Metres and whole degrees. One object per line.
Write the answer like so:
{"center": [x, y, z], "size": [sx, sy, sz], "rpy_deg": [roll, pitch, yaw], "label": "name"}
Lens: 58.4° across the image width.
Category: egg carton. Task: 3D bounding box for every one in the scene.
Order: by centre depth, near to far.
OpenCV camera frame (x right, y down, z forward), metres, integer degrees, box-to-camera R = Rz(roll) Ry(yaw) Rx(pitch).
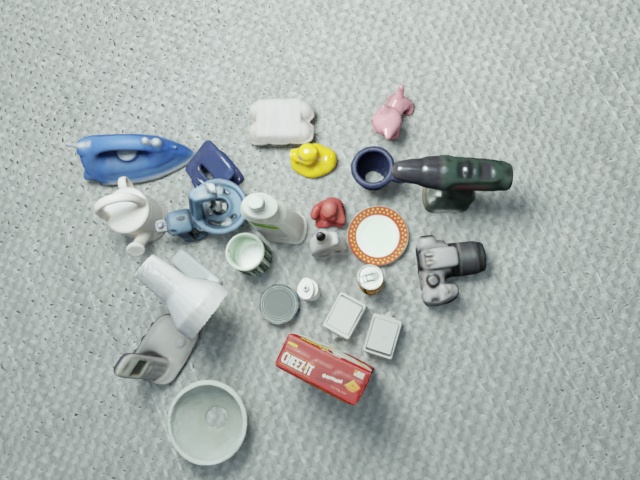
{"center": [-0.086, -0.261, 1.273], "size": [0.150, 0.069, 0.107], "rpy_deg": [-1, 80, 6], "label": "egg carton"}

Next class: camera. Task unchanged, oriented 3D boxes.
{"center": [0.267, 0.056, 1.163], "size": [0.136, 0.101, 0.143], "rpy_deg": [-7, 79, 5], "label": "camera"}

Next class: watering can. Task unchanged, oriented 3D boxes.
{"center": [-0.398, -0.053, 1.209], "size": [0.101, 0.194, 0.172], "rpy_deg": [-39, 78, -1], "label": "watering can"}

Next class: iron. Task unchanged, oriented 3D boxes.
{"center": [-0.416, -0.199, 1.263], "size": [0.258, 0.141, 0.119], "rpy_deg": [-5, 80, 6], "label": "iron"}

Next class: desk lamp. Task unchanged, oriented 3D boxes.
{"center": [-0.273, 0.104, 1.158], "size": [0.203, 0.213, 0.118], "rpy_deg": [37, 86, 11], "label": "desk lamp"}

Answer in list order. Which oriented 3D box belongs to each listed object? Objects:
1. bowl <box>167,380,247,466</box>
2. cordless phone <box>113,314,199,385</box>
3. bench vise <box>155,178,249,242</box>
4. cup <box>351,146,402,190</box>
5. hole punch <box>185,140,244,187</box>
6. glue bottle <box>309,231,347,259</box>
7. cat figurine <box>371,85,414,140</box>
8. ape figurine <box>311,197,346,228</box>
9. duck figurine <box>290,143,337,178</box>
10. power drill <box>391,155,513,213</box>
{"center": [-0.222, 0.371, 1.177], "size": [0.167, 0.075, 0.167], "rpy_deg": [-1, 80, 6], "label": "bowl"}
{"center": [-0.334, 0.221, 1.159], "size": [0.094, 0.185, 0.148], "rpy_deg": [27, 84, 11], "label": "cordless phone"}
{"center": [-0.242, -0.052, 1.178], "size": [0.207, 0.220, 0.121], "rpy_deg": [-35, 78, 0], "label": "bench vise"}
{"center": [0.126, -0.138, 1.215], "size": [0.117, 0.095, 0.092], "rpy_deg": [21, 83, 10], "label": "cup"}
{"center": [-0.237, -0.147, 1.260], "size": [0.101, 0.091, 0.108], "rpy_deg": [-42, 78, -2], "label": "hole punch"}
{"center": [0.011, 0.004, 1.164], "size": [0.078, 0.173, 0.037], "rpy_deg": [-11, 79, 5], "label": "glue bottle"}
{"center": [0.152, -0.270, 1.223], "size": [0.067, 0.118, 0.128], "rpy_deg": [25, 84, 10], "label": "cat figurine"}
{"center": [0.020, -0.059, 1.215], "size": [0.077, 0.092, 0.076], "rpy_deg": [35, 86, 11], "label": "ape figurine"}
{"center": [-0.017, -0.182, 1.243], "size": [0.104, 0.086, 0.077], "rpy_deg": [0, 80, 7], "label": "duck figurine"}
{"center": [0.255, -0.113, 1.138], "size": [0.229, 0.208, 0.075], "rpy_deg": [-1, 80, 6], "label": "power drill"}
